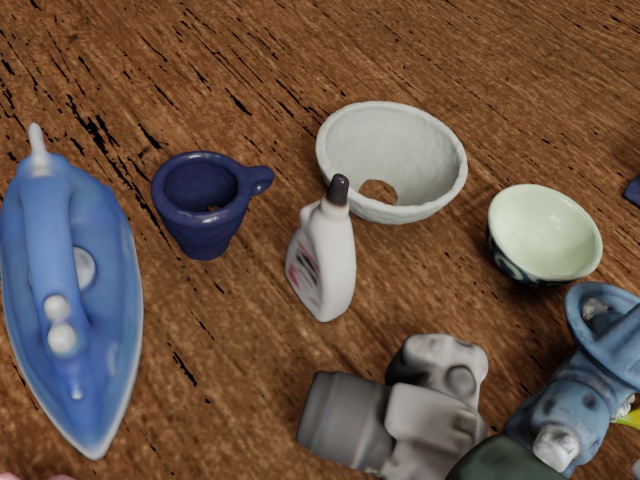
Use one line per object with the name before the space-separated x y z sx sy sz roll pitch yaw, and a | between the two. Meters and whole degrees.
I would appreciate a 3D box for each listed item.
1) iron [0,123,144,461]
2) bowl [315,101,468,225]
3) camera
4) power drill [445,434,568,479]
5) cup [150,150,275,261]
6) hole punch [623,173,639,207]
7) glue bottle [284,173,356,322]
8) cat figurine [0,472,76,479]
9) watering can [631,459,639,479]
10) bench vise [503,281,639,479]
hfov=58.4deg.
iron | -0.208 0.033 0.467 0.119 0.141 0.258 -12 56 -18
bowl | 0.073 -0.075 0.638 0.167 0.075 0.167 5 53 -6
camera | 0.058 0.135 0.461 0.136 0.101 0.143 17 52 4
power drill | 0.156 0.232 0.337 0.076 0.208 0.229 -30 63 -28
cup | -0.102 -0.029 0.561 0.118 0.095 0.091 -19 59 -22
hole punch | 0.448 -0.074 0.691 0.109 0.091 0.101 -34 65 -29
glue bottle | 0.005 0.002 0.507 0.037 0.173 0.078 -29 62 -27
cat figurine | -0.170 0.202 0.361 0.067 0.118 0.127 -30 63 -27
watering can | 0.274 0.226 0.371 0.172 0.194 0.101 33 55 15
bench vise | 0.249 0.096 0.448 0.121 0.220 0.208 25 53 9
